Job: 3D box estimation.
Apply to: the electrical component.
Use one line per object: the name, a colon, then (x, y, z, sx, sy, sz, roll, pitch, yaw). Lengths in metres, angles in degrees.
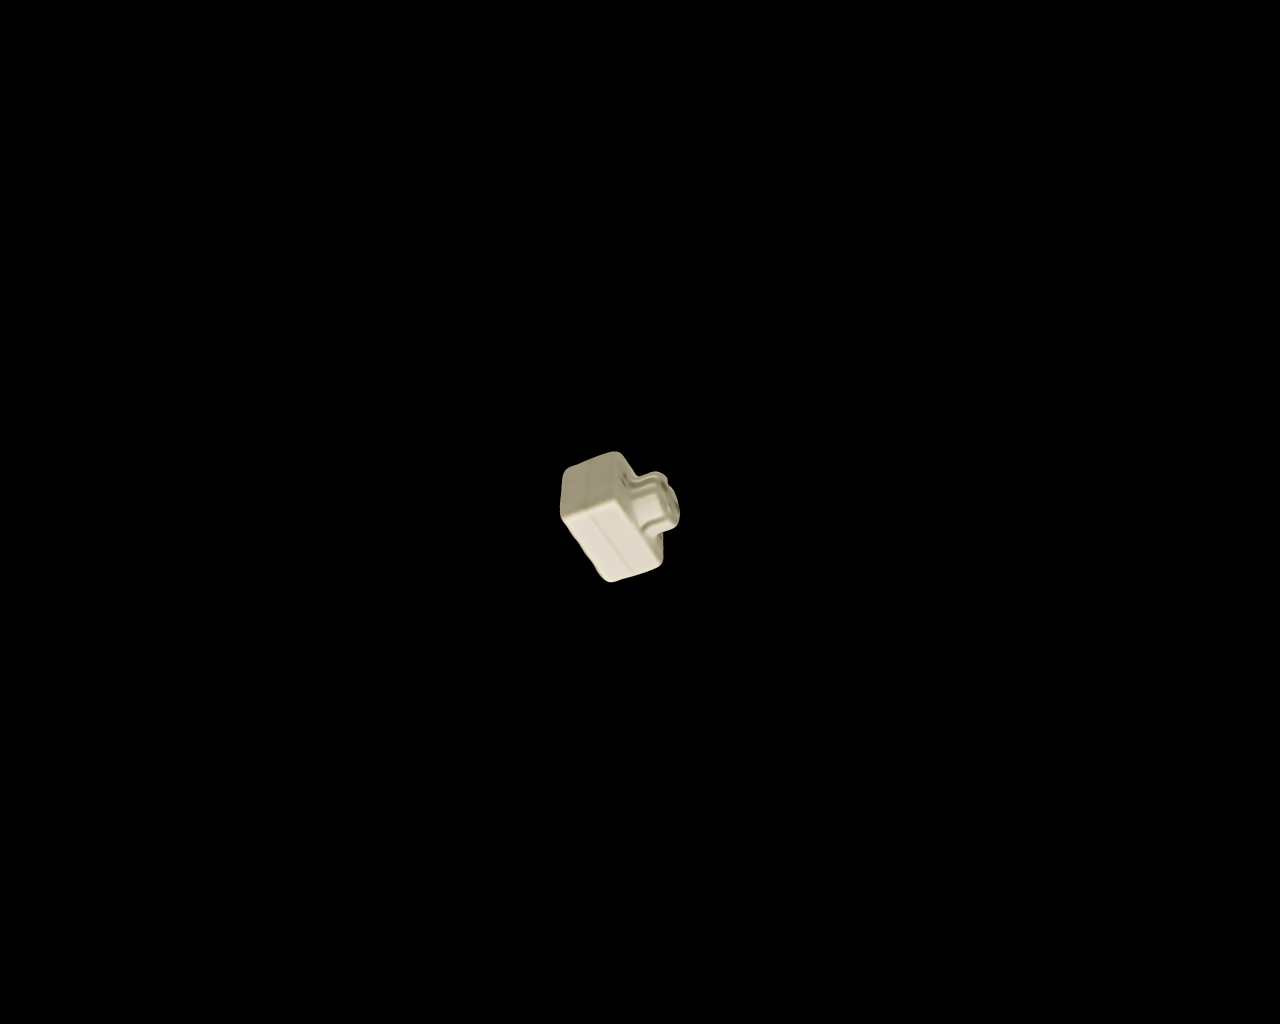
electrical component: (0.001, -0.003, 0.650, 0.076, 0.047, 0.065, -20, -50, 17)
